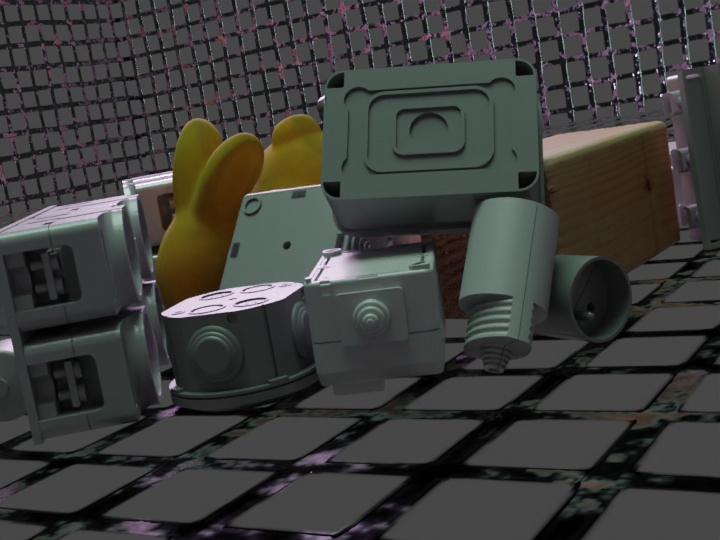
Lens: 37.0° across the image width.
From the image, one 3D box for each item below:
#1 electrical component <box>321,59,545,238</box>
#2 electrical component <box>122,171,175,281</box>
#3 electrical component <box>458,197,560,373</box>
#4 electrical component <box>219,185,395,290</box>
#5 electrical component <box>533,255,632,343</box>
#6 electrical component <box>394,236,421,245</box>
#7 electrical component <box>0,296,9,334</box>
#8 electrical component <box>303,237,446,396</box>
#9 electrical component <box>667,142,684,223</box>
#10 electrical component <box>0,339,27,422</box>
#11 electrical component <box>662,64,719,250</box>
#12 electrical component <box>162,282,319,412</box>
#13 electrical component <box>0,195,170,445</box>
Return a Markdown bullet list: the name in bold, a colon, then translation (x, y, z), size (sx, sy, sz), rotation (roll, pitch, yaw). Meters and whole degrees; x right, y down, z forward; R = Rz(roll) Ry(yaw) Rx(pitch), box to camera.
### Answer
- **electrical component**: translation (0.040, -0.062, 0.569), size (0.113, 0.078, 0.057), rotation (-2, -20, 10)
- **electrical component**: translation (-0.163, -0.029, 0.924), size (0.060, 0.105, 0.186), rotation (-12, 9, -11)
- **electrical component**: translation (0.071, 0.010, 0.522), size (0.043, 0.081, 0.043), rotation (10, -21, 4)
- **electrical component**: translation (-0.033, -0.003, 0.639), size (0.100, 0.099, 0.048), rotation (-5, -32, 28)
- **electrical component**: translation (0.098, 0.013, 0.566), size (0.043, 0.043, 0.081), rotation (-15, 10, -31)
- **electrical component**: translation (0.000, 0.000, 0.715), size (0.113, 0.057, 0.078), rotation (-5, 10, 28)
- **electrical component**: translation (-0.262, 0.015, 0.909), size (0.109, 0.056, 0.109), rotation (-5, 10, 30)
- **electrical component**: translation (0.010, 0.024, 0.535), size (0.062, 0.061, 0.096), rotation (-7, 10, 6)
- **electrical component**: translation (0.258, -0.075, 0.911), size (0.078, 0.057, 0.113), rotation (-7, 9, 20)
- **electrical component**: translation (-0.196, 0.059, 0.610), size (0.040, 0.040, 0.078), rotation (-10, 8, -3)
- **electrical component**: translation (0.254, -0.081, 0.746), size (0.079, 0.121, 0.063), rotation (-13, 7, -20)
- **electrical component**: translation (-0.060, 0.039, 0.551), size (0.080, 0.051, 0.080), rotation (-9, 9, 1)
- **electrical component**: translation (-0.150, 0.017, 0.612), size (0.060, 0.105, 0.186), rotation (-10, 9, -6)
